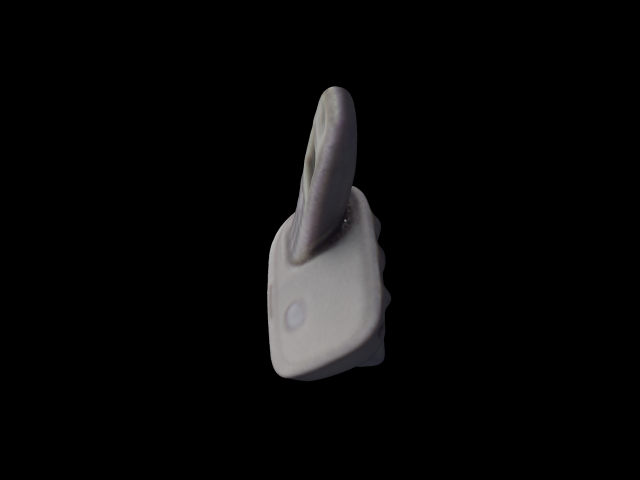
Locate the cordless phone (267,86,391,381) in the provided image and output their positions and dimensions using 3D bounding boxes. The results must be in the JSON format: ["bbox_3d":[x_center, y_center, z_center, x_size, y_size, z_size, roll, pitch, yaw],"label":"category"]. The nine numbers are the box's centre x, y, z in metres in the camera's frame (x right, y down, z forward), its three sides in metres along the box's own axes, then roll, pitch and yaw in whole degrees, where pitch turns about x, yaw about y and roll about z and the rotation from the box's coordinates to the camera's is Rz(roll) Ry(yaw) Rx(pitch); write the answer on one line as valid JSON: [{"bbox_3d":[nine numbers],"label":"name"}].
[{"bbox_3d":[0.004,0.001,0.400,0.094,0.185,0.147,-5,53,-4],"label":"cordless phone"}]
